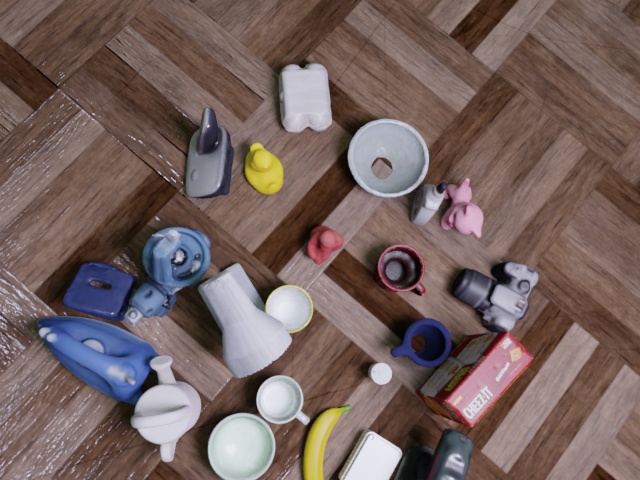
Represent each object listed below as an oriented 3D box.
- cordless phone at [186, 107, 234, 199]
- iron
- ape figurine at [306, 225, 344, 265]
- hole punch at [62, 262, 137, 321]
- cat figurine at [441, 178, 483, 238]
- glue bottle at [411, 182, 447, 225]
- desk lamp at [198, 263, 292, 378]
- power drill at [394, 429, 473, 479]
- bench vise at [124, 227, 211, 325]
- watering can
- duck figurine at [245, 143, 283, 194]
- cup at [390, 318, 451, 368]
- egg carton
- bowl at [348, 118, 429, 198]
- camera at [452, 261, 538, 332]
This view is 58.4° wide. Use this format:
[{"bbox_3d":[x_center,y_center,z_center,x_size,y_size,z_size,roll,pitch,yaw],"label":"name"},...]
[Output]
[{"bbox_3d":[-0.219,-0.165,1.097,0.094,0.185,0.147,1,79,-5],"label":"cordless phone"},{"bbox_3d":[-0.420,0.202,1.032,0.258,0.141,0.119,27,78,0],"label":"iron"},{"bbox_3d":[0.010,0.004,1.134,0.078,0.092,0.076,-5,80,-6],"label":"ape figurine"},{"bbox_3d":[-0.414,0.094,1.079,0.108,0.091,0.101,14,78,-2],"label":"hole punch"},{"bbox_3d":[0.292,-0.063,1.159,0.067,0.117,0.128,3,79,-4],"label":"cat figurine"},{"bbox_3d":[0.219,-0.082,1.128,0.037,0.173,0.078,15,78,-2],"label":"glue bottle"},{"bbox_3d":[-0.147,0.138,1.032,0.118,0.213,0.203,-32,83,-10],"label":"desk lamp"},{"bbox_3d":[0.192,0.443,1.008,0.075,0.208,0.230,25,78,0],"label":"power drill"},{"bbox_3d":[-0.273,0.062,1.032,0.121,0.219,0.207,17,78,-1],"label":"bench vise"},{"bbox_3d":[-0.273,0.295,1.001,0.101,0.194,0.173,-26,82,-9],"label":"watering can"},{"bbox_3d":[-0.113,-0.147,1.154,0.077,0.086,0.104,-23,82,-9],"label":"duck figurine"},{"bbox_3d":[0.186,0.204,1.110,0.118,0.095,0.091,-17,81,-8],"label":"cup"},{"bbox_3d":[-0.032,-0.297,1.199,0.107,0.069,0.150,-5,80,-6],"label":"egg carton"},{"bbox_3d":[0.136,-0.161,1.185,0.167,0.074,0.167,1,79,-5],"label":"bowl"},{"bbox_3d":[0.345,0.097,1.142,0.137,0.100,0.143,29,78,1],"label":"camera"}]
